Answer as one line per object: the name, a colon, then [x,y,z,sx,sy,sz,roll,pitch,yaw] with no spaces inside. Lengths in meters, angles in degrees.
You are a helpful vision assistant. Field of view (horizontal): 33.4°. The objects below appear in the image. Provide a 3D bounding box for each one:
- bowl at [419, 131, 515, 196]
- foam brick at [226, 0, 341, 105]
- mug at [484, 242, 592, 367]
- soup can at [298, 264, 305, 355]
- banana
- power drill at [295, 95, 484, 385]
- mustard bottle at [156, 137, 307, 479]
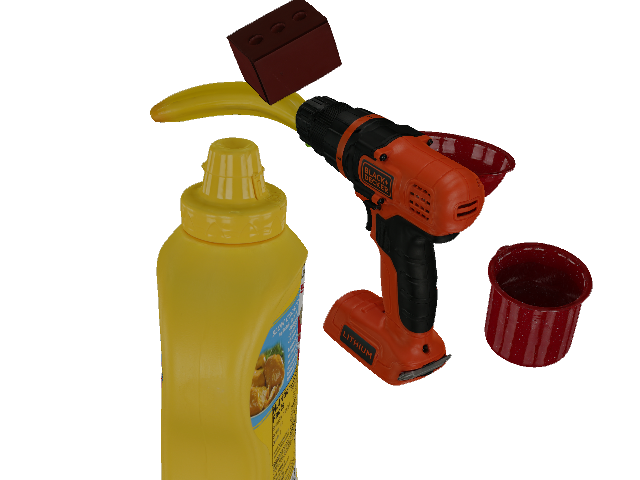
bowl: [0.149,-0.082,1.285,0.162,0.055,0.162,6,23,-3]
foam brick: [-0.030,-0.165,0.926,0.078,0.051,0.053,-31,45,-10]
mug: [0.191,0.054,0.988,0.093,0.081,0.117,-13,42,-17]
soup can: [-0.050,0.064,0.981,0.068,0.102,0.068,4,13,-1]
banana: [-0.090,-0.148,1.178,0.198,0.037,0.069,9,44,18]
power drill: [0.040,-0.001,0.792,0.057,0.188,0.185,-20,36,-29]
mustard bottle: [-0.036,0.051,0.438,0.058,0.192,0.096,8,24,11]
